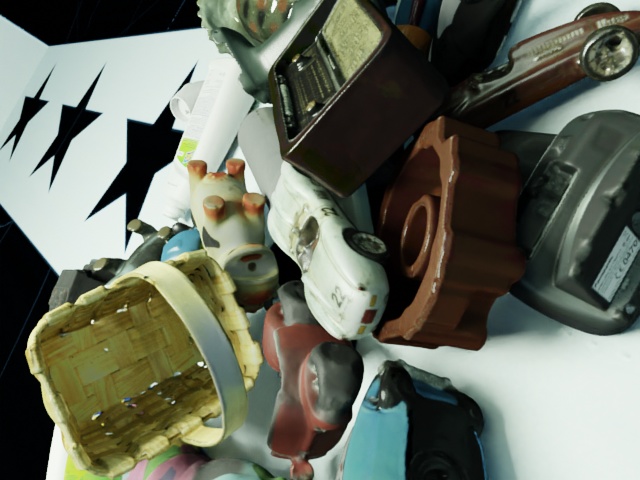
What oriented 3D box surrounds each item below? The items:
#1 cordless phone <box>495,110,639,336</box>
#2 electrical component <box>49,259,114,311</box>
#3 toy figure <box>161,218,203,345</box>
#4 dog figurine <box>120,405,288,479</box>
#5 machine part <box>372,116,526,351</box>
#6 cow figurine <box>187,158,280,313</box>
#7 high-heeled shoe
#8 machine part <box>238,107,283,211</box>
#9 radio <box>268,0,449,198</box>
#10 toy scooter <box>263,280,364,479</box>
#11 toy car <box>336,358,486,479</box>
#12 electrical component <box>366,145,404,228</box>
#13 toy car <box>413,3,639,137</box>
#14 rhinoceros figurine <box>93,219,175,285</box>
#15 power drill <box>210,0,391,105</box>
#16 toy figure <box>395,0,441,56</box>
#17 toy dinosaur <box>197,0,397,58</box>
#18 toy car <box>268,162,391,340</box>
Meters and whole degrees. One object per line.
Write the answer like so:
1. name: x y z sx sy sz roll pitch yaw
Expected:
1. cordless phone: 0.165 -0.026 0.402 0.146 0.088 0.184 -61 29 0
2. electrical component: -0.325 0.097 0.774 0.058 0.114 0.134 0 69 43
3. toy figure: -0.156 0.052 0.661 0.082 0.089 0.180 -46 31 37
4. dog figurine: -0.117 0.224 0.500 0.191 0.108 0.219 -48 39 14
5. machine part: 0.087 0.000 0.406 0.179 0.056 0.179 -168 90 -80
6. cow figurine: -0.098 0.002 0.599 0.195 0.085 0.127 -124 31 -49
7. high-heeled shoe: 0.163 -0.264 0.556 0.145 0.086 0.249 -53 17 49
8. machine part: -0.041 -0.086 0.629 0.079 0.079 0.243 -45 42 16
9. radio: 0.020 -0.147 0.490 0.131 0.073 0.230 -46 28 22
10. toy scooter: -0.012 0.124 0.466 0.184 0.075 0.135 -120 39 -68
11. toy car: 0.052 0.170 0.367 0.103 0.109 0.162 -45 31 42
12. electrical component: 0.050 -0.074 0.553 0.075 0.047 0.119 -12 57 41
13. toy car: 0.165 -0.134 0.448 0.202 0.053 0.089 -26 20 35
14. rhinoceros figurine: -0.247 0.062 0.725 0.073 0.112 0.190 13 61 20
15. power drill: -0.027 -0.277 0.640 0.207 0.086 0.232 -28 91 19
16. toy figure: 0.102 -0.221 0.576 0.058 0.064 0.154 8 71 50
17. toy dinosaur: -0.040 -0.323 0.748 0.405 0.131 0.192 37 109 44
18. toy car: -0.001 -0.001 0.461 0.202 0.056 0.073 56 137 47
